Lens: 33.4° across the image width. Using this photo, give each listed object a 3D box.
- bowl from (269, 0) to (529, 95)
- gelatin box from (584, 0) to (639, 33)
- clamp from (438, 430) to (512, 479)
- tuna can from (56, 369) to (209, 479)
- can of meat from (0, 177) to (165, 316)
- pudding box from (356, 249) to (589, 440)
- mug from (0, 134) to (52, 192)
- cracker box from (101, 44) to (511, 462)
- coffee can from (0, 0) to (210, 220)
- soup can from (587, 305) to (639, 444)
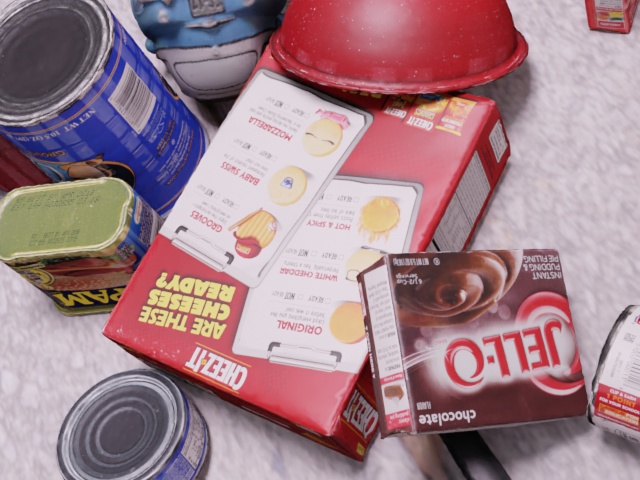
[{"bbox_3d":[0.048,-0.145,0.654,0.162,0.055,0.162,-1,31,0],"label":"bowl"},{"bbox_3d":[0.187,-0.186,0.659,0.030,0.073,0.089,12,68,24],"label":"gelatin box"},{"bbox_3d":[0.087,0.163,0.537,0.172,0.039,0.120,31,78,31],"label":"clamp"},{"bbox_3d":[-0.111,0.120,0.631,0.086,0.033,0.086,-12,49,14],"label":"tuna can"},{"bbox_3d":[-0.146,0.004,0.683,0.102,0.084,0.057,-6,62,18],"label":"can of meat"},{"bbox_3d":[0.079,0.053,0.551,0.113,0.039,0.090,-2,74,-25],"label":"pudding box"},{"bbox_3d":[-0.232,-0.093,0.768,0.093,0.081,0.117,-44,58,-5],"label":"mug"},{"bbox_3d":[-0.004,0.001,0.639,0.164,0.072,0.213,19,73,29],"label":"cracker box"},{"bbox_3d":[-0.146,-0.082,0.694,0.103,0.140,0.103,-9,61,17],"label":"coffee can"},{"bbox_3d":[0.191,0.078,0.523,0.102,0.068,0.068,19,72,28],"label":"soup can"}]
